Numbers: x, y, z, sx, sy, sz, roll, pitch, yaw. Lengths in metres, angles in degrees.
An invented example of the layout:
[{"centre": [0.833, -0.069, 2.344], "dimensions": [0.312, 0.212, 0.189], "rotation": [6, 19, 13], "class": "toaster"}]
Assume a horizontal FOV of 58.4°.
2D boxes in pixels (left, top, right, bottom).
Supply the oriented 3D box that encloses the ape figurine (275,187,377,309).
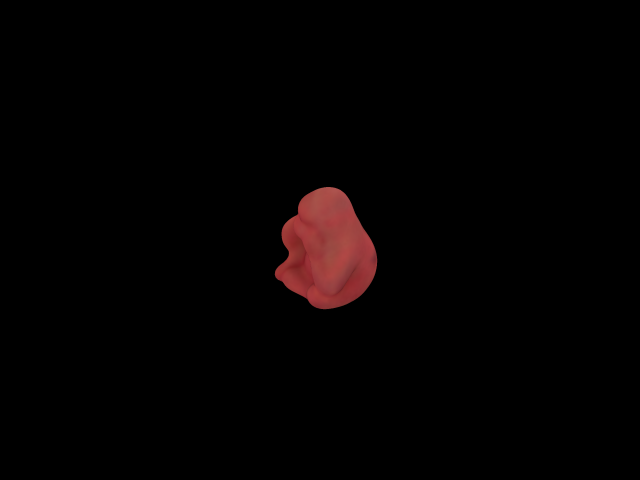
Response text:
[{"centre": [0.004, 0.001, 0.400], "dimensions": [0.076, 0.092, 0.077], "rotation": [-2, 43, -2], "class": "ape figurine"}]
